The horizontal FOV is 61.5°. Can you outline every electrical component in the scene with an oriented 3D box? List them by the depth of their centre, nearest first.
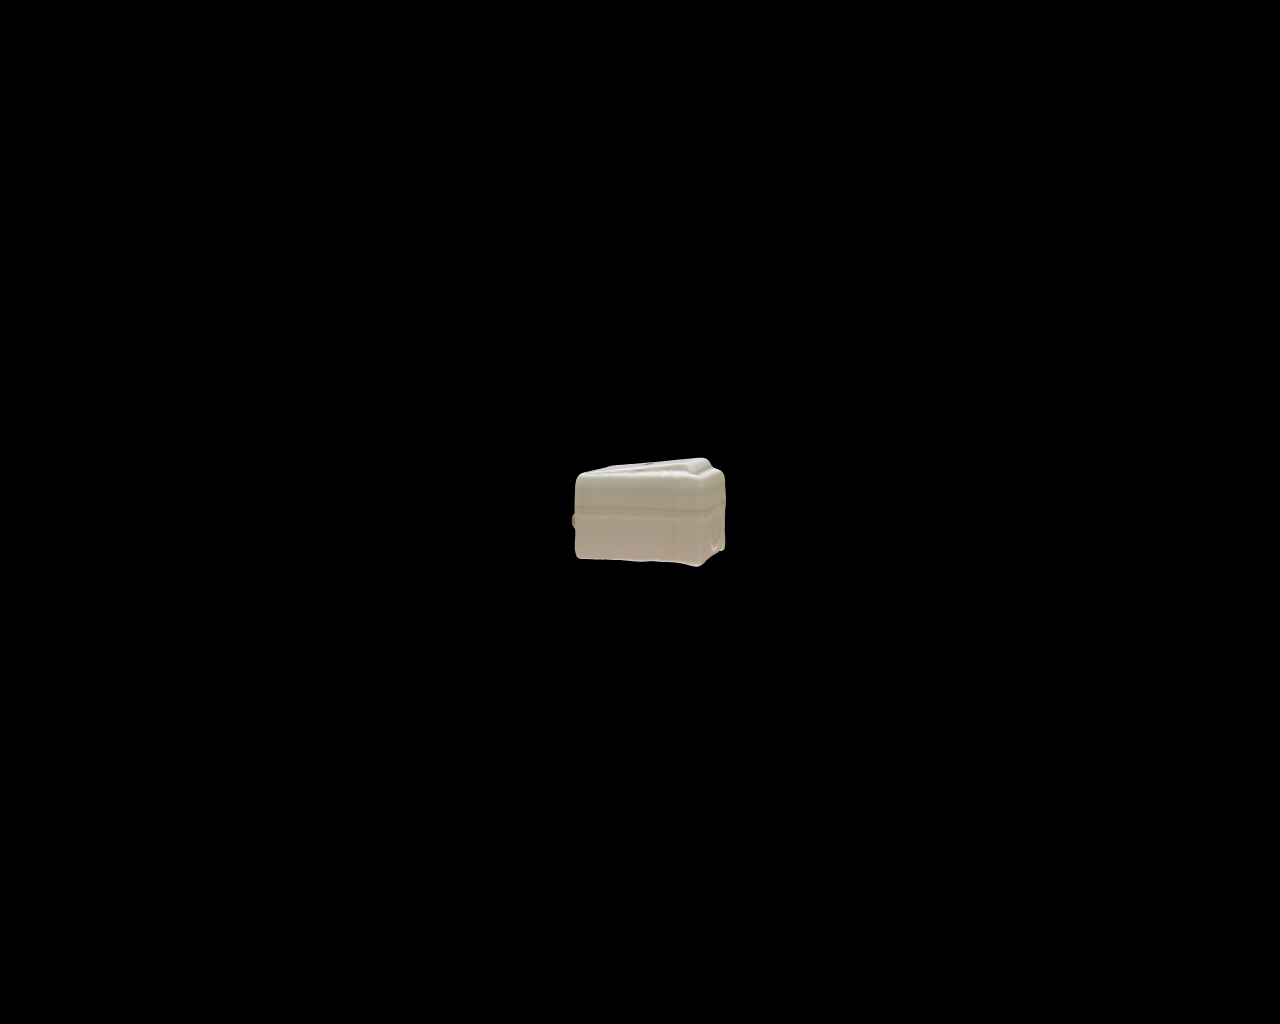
[{"bbox_3d":[0.001,-0.003,0.650,0.096,0.061,0.062,2,8,18],"label":"electrical component"}]
